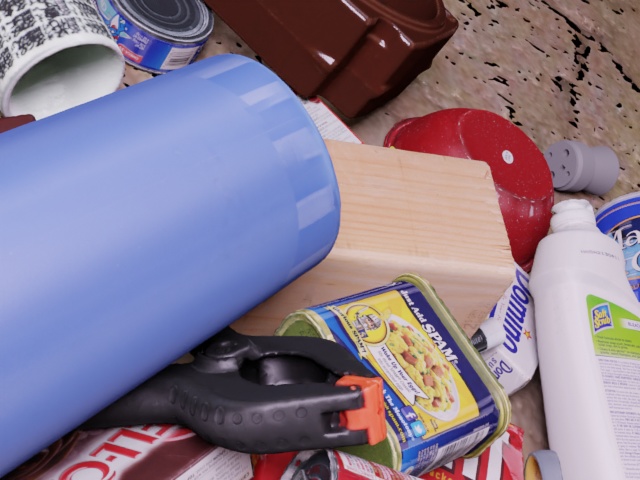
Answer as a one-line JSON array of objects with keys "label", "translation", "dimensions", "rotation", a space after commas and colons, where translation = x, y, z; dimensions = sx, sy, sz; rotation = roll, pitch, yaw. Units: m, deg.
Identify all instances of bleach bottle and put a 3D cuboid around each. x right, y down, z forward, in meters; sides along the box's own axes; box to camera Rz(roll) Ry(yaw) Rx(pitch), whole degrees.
[{"label": "bleach bottle", "translation": [0.192, 0.093, 0.707], "dimensions": [0.102, 0.068, 0.251], "rotation": [13, 61, -34]}]

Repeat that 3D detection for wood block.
[{"label": "wood block", "translation": [-0.004, 0.000, 0.625], "dimensions": [0.205, 0.090, 0.091], "rotation": [7, 50, -16]}]

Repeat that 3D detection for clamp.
[{"label": "clamp", "translation": [-0.052, 0.068, 0.484], "dimensions": [0.120, 0.172, 0.039], "rotation": [-32, 117, -39]}]

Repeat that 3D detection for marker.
[{"label": "marker", "translation": [0.064, 0.078, 0.670], "dimensions": [0.121, 0.020, 0.020], "rotation": [-21, 67, -23]}]

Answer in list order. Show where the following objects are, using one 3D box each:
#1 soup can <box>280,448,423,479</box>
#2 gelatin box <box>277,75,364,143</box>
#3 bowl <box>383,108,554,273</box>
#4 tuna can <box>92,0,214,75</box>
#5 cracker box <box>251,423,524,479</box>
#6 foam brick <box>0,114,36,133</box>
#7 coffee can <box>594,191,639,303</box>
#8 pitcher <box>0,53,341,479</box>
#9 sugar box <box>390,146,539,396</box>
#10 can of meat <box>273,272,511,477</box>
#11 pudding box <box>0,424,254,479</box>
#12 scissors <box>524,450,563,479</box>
[{"label": "soup can", "translation": [0.032, 0.137, 0.469], "dimensions": [0.102, 0.069, 0.068], "rotation": [24, 43, -18]}, {"label": "gelatin box", "translation": [-0.019, -0.074, 0.765], "dimensions": [0.089, 0.030, 0.073], "rotation": [45, 41, 6]}, {"label": "bowl", "translation": [0.131, -0.051, 0.844], "dimensions": [0.162, 0.055, 0.162], "rotation": [21, 44, -23]}, {"label": "tuna can", "translation": [-0.119, -0.160, 0.758], "dimensions": [0.086, 0.034, 0.086], "rotation": [22, 43, -22]}, {"label": "cracker box", "translation": [0.026, 0.163, 0.551], "dimensions": [0.164, 0.072, 0.213], "rotation": [28, 41, -15]}, {"label": "foam brick", "translation": [-0.183, -0.028, 0.573], "dimensions": [0.078, 0.051, 0.053], "rotation": [-20, 68, -46]}, {"label": "coffee can", "translation": [0.257, 0.045, 0.820], "dimensions": [0.102, 0.103, 0.140], "rotation": [29, 41, -15]}, {"label": "pitcher", "translation": [-0.118, 0.015, 0.451], "dimensions": [0.242, 0.145, 0.149], "rotation": [-30, 50, -28]}, {"label": "sugar box", "translation": [0.087, 0.022, 0.749], "dimensions": [0.176, 0.048, 0.093], "rotation": [41, 40, 2]}, {"label": "can of meat", "translation": [0.033, 0.073, 0.542], "dimensions": [0.083, 0.058, 0.102], "rotation": [-13, 60, -42]}, {"label": "pudding box", "translation": [-0.098, 0.110, 0.490], "dimensions": [0.090, 0.039, 0.113], "rotation": [9, 27, 34]}, {"label": "scissors", "translation": [0.125, 0.222, 0.609], "dimensions": [0.016, 0.096, 0.202], "rotation": [2, 80, -4]}]
